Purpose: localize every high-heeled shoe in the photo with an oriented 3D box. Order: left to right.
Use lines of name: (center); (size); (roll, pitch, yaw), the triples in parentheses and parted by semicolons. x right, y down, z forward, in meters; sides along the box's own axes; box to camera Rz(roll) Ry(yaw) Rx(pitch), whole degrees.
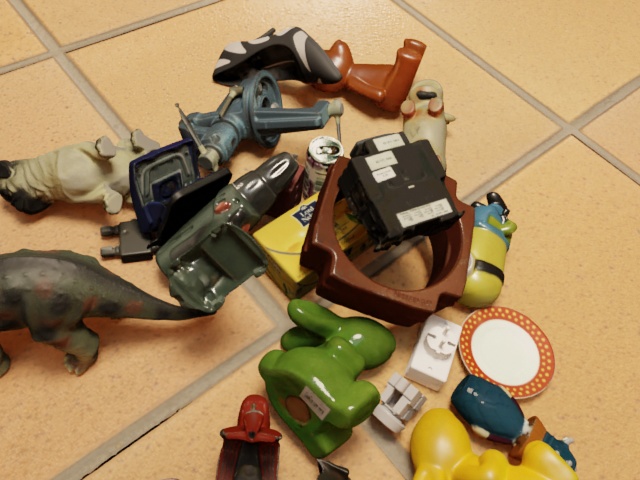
high-heeled shoe: (-0.081, -0.280, 0.893); (0.145, 0.086, 0.249); (-43, 50, -4)

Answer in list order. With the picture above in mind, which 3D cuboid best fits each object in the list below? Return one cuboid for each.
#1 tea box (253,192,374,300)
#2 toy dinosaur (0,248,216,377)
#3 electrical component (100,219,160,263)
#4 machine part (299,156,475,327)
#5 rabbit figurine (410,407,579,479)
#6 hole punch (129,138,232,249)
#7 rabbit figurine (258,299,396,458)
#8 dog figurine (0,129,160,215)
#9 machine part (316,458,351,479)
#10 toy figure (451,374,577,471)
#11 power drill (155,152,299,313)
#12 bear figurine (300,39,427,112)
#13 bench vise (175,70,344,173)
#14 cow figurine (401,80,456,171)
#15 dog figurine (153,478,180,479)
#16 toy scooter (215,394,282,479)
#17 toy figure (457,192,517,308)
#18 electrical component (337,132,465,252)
tea box: (-0.002, -0.002, 0.758); (0.169, 0.068, 0.098); (-36, 69, -26)
toy dinosaur: (-0.326, 0.068, 0.592); (0.405, 0.192, 0.131); (-13, 61, -14)
electrical component: (-0.257, -0.001, 0.749); (0.094, 0.021, 0.063); (-7, 57, -12)
machine part: (0.086, -0.004, 0.690); (0.201, 0.087, 0.201); (20, 63, -8)
rabbit figurine: (0.163, 0.269, 0.591); (0.162, 0.121, 0.173); (-36, 53, -17)
hole punch: (-0.196, -0.065, 0.731); (0.092, 0.115, 0.142); (40, 44, 9)
rabbit figurine: (0.015, 0.149, 0.653); (0.159, 0.121, 0.170); (34, 40, 22)
dog figurine: (-0.333, -0.092, 0.769); (0.191, 0.172, 0.121); (0, 90, 22)
machine part: (-0.008, 0.301, 0.557); (0.039, 0.084, 0.139); (0, 39, 31)
toy figure: (0.233, 0.224, 0.645); (0.154, 0.058, 0.064); (37, 97, 12)
power drill: (-0.111, -0.015, 0.656); (0.232, 0.086, 0.207); (-38, 26, 7)
bear figurine: (0.071, -0.305, 0.939); (0.196, 0.131, 0.120); (25, 35, 6)
bench vise: (-0.087, -0.183, 0.821); (0.241, 0.128, 0.224); (1, 32, 18)
cow figurine: (0.175, -0.175, 0.878); (0.086, 0.127, 0.195); (-1, 70, 18)
dog figurine: (-0.179, 0.336, 0.485); (0.192, 0.108, 0.219); (0, 59, -9)
toy scooter: (-0.072, 0.240, 0.546); (0.075, 0.135, 0.184); (5, 57, -6)
toy figure: (0.234, 0.013, 0.774); (0.089, 0.082, 0.180); (25, 54, 11)
electrical component: (0.091, -0.063, 0.637); (0.115, 0.058, 0.134); (-15, 72, -24)
